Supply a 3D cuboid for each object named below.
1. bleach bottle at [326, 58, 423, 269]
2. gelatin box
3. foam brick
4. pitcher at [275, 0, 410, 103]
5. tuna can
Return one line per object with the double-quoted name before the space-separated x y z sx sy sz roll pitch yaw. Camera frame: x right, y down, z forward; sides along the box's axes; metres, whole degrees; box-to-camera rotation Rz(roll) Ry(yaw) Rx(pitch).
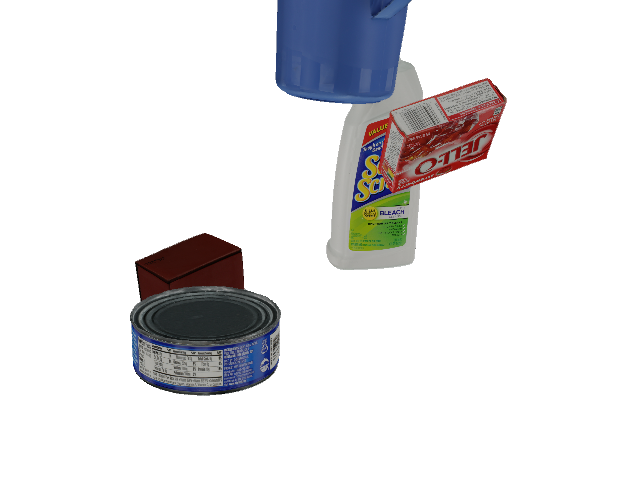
"bleach bottle" 0.058 -0.094 1.154 0.102 0.251 0.068 -3 25 -7
"gelatin box" 0.092 -0.079 0.815 0.089 0.030 0.073 -20 -28 -17
"foam brick" -0.111 0.035 0.915 0.078 0.051 0.053 -24 33 -35
"pitcher" 0.029 -0.243 0.920 0.145 0.243 0.149 7 16 7
"tuna can" -0.066 0.056 0.613 0.086 0.034 0.086 1 18 0
